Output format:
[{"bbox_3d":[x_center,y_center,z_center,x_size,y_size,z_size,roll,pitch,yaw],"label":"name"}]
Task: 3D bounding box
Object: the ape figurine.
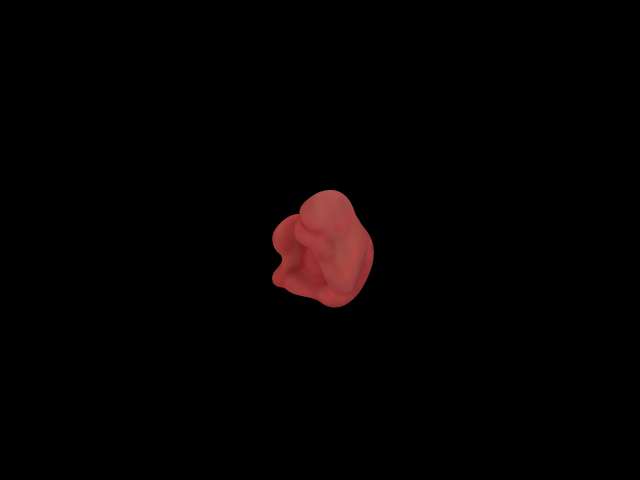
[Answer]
[{"bbox_3d":[0.004,0.001,0.400,0.076,0.092,0.077,-17,51,-14],"label":"ape figurine"}]
